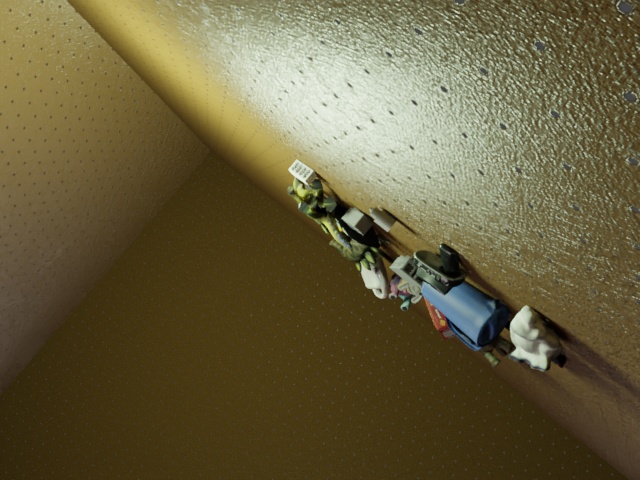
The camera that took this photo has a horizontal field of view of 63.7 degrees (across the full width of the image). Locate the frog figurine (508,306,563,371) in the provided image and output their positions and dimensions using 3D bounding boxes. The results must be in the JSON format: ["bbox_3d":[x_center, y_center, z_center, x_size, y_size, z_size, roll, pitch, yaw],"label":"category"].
[{"bbox_3d":[0.529,0.227,1.278,0.123,0.157,0.139,-14,16,-8],"label":"frog figurine"}]

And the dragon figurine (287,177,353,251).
[{"bbox_3d":[0.006,-0.094,1.866,0.122,0.416,0.239,-33,-19,0],"label":"dragon figurine"}]

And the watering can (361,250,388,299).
[{"bbox_3d":[0.231,0.145,2.292,0.104,0.224,0.347,-16,3,-8],"label":"watering can"}]
